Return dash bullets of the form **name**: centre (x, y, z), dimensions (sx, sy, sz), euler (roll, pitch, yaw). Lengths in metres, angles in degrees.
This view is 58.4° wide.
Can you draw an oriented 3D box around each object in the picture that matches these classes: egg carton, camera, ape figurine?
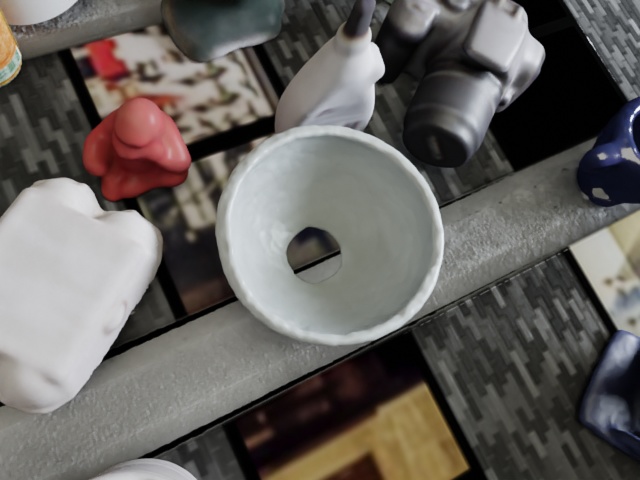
- **egg carton**: centre (-0.181, 0.035, 0.389), dimensions (0.107, 0.069, 0.150), euler (27, 69, -3)
- **camera**: centre (0.111, -0.144, 0.493), dimensions (0.143, 0.100, 0.137), euler (27, 69, -3)
- **ape figurine**: centre (-0.133, -0.072, 0.421), dimensions (0.078, 0.092, 0.076), euler (22, 70, -5)

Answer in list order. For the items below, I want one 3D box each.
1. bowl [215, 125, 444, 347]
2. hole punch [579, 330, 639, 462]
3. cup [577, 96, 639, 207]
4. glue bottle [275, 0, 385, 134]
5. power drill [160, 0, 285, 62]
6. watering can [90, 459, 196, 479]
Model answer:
- **bowl**: centre (0.004, 0.002, 0.437), dimensions (0.167, 0.074, 0.167), euler (4, 72, -11)
- **hole punch**: centre (0.282, 0.126, 0.451), dimensions (0.101, 0.091, 0.109), euler (35, 69, 0)
- **cup**: centre (0.263, -0.064, 0.504), dimensions (0.118, 0.095, 0.091), euler (-12, 76, -16)
- **glue bottle**: centre (0.013, -0.119, 0.425), dimensions (0.078, 0.173, 0.037), euler (-14, 76, -16)
- **power drill**: centre (-0.073, -0.229, 0.422), dimensions (0.230, 0.208, 0.075), euler (-27, 80, -19)
- **watering can**: centre (-0.094, 0.173, 0.298), dimensions (0.173, 0.194, 0.101), euler (7, 71, -10)
